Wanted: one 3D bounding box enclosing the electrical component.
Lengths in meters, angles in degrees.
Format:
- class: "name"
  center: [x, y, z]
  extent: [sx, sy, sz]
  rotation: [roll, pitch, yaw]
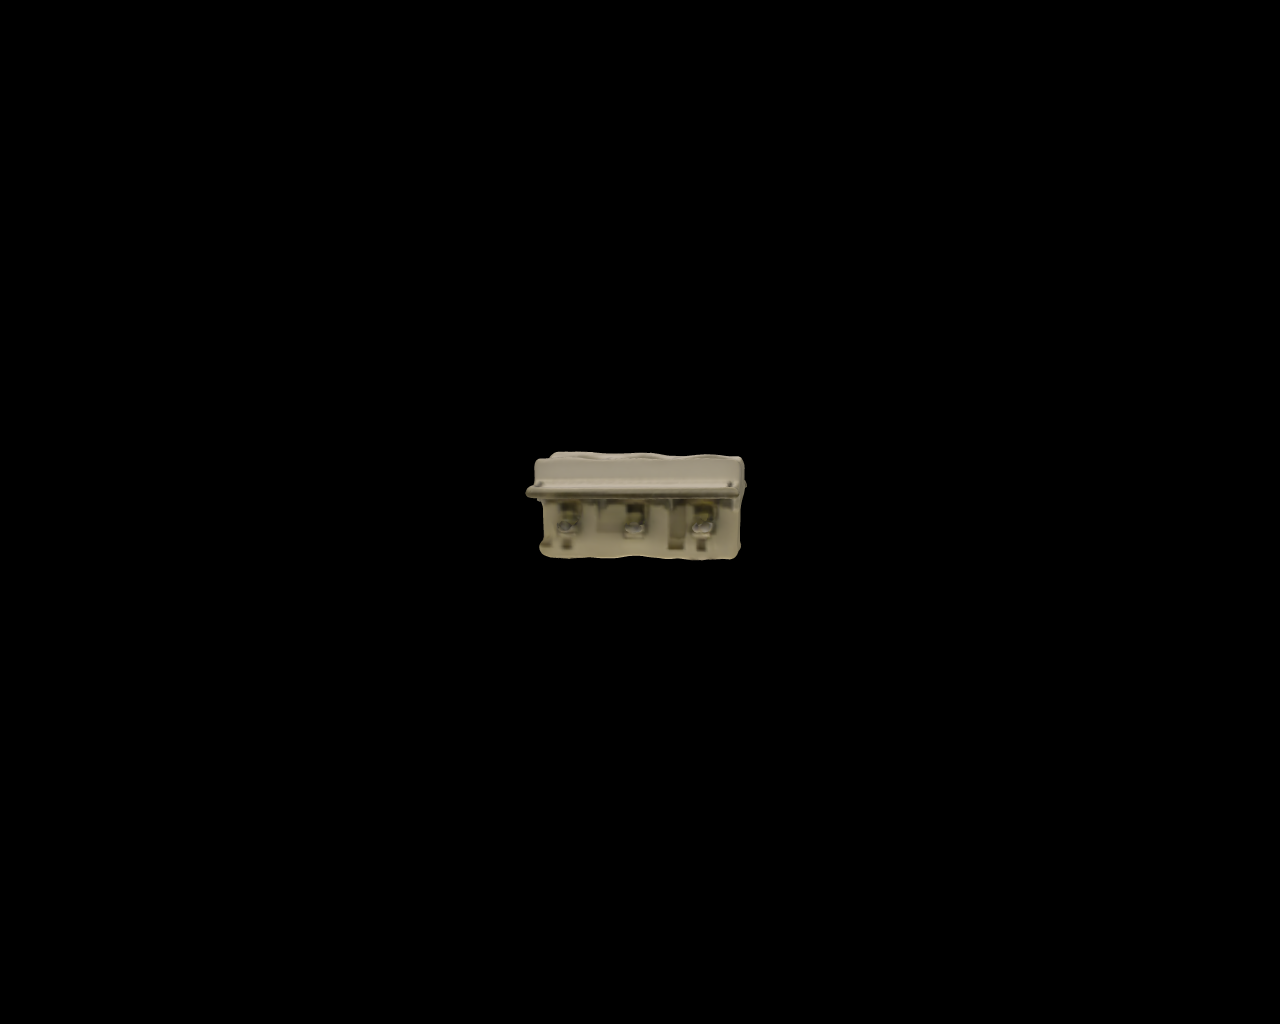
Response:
- class: "electrical component"
  center: [0.001, -0.003, 0.650]
  extent: [0.121, 0.063, 0.079]
  rotation: [1, 8, 9]
